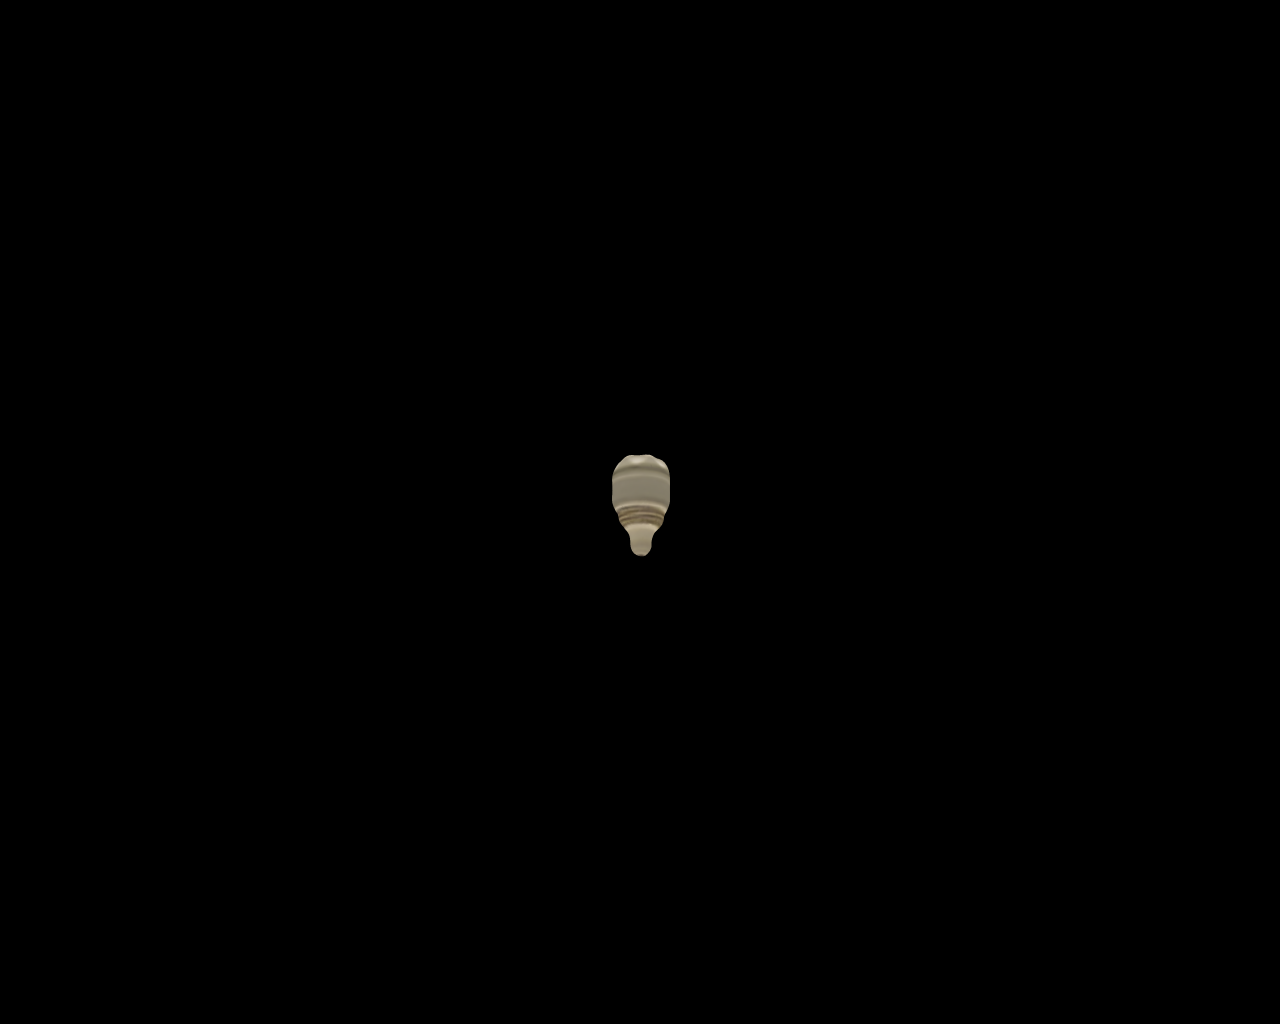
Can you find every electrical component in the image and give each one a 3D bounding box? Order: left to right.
[{"bbox_3d":[0.001,-0.003,0.650,0.035,0.061,0.035,0,-18,0],"label":"electrical component"}]
